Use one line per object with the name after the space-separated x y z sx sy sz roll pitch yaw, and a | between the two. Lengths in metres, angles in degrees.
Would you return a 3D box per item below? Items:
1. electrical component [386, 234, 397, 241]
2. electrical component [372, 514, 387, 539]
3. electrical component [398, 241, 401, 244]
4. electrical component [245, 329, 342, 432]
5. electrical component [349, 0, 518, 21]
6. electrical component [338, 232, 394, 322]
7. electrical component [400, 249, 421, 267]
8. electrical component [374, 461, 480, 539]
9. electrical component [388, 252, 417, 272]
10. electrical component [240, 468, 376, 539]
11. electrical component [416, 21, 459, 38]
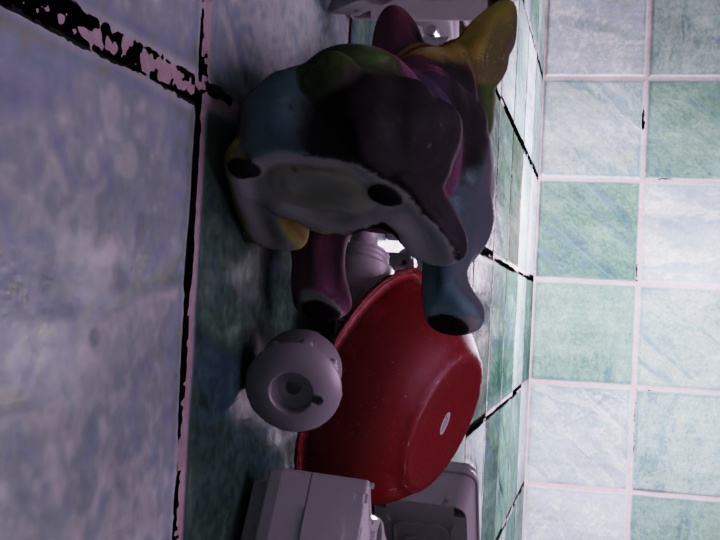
0.051 -0.054 0.850 0.078 0.057 0.058 73 23 -56 | electrical component
-0.012 0.186 0.650 0.077 0.043 0.079 58 37 -68 | electrical component
0.027 -0.069 0.730 0.052 0.074 0.138 -42 128 -17 | electrical component
-0.030 0.050 0.548 0.062 0.048 0.048 -71 161 -71 | electrical component
0.045 -0.216 0.679 0.056 0.109 0.108 -67 156 -54 | electrical component
0.000 0.000 0.669 0.043 0.043 0.062 66 29 -63 | electrical component
0.047 0.021 0.840 0.095 0.059 0.053 -61 151 -62 | electrical component
0.057 0.214 0.884 0.057 0.078 0.113 -62 151 -57 | electrical component
0.021 0.026 0.737 0.057 0.058 0.078 22 71 -79 | electrical component
-0.027 0.150 0.557 0.096 0.061 0.061 88 11 -57 | electrical component
0.058 -0.175 0.890 0.079 0.043 0.077 -65 154 -59 | electrical component
